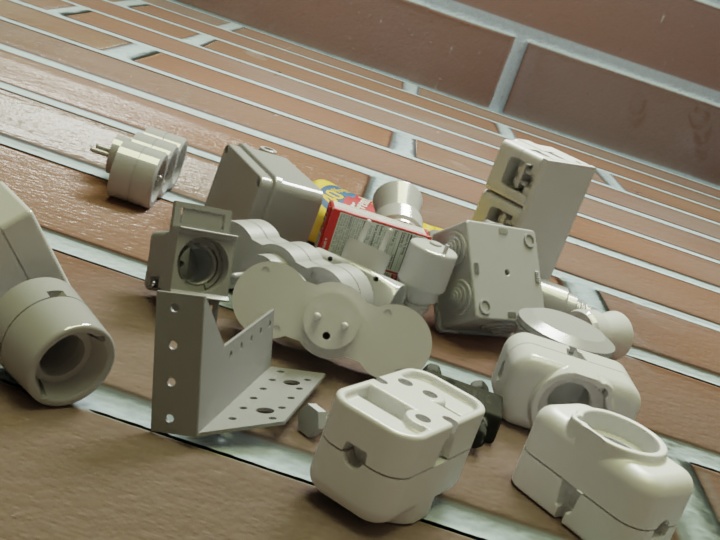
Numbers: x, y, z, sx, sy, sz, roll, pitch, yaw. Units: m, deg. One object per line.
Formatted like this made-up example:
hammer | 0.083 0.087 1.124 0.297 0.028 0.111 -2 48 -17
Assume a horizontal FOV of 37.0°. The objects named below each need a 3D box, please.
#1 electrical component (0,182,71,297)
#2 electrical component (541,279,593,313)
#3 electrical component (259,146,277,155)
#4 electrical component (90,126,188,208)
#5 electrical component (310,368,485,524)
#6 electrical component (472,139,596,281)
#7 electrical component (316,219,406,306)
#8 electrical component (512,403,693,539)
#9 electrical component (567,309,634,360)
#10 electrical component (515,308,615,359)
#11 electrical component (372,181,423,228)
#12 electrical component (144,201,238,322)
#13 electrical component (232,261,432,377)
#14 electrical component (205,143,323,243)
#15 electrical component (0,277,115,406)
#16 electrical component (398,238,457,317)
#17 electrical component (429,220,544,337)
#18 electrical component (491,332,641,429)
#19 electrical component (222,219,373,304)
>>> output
electrical component | -0.208 0.009 0.598 0.076 0.083 0.047 -33 42 -21
electrical component | 0.188 0.036 1.011 0.078 0.040 0.040 19 16 1
electrical component | -0.099 -0.090 1.060 0.048 0.062 0.048 18 16 -5
electrical component | -0.210 -0.101 0.987 0.074 0.052 0.138 18 15 -2
electrical component | 0.020 0.095 0.578 0.054 0.059 0.095 27 18 27
electrical component | 0.152 -0.044 1.034 0.062 0.150 0.089 33 21 37
electrical component | 0.000 0.000 0.842 0.077 0.079 0.043 24 -1 16
electrical component | 0.144 0.121 0.638 0.054 0.059 0.095 4 21 -42
electrical component | 0.208 0.057 0.953 0.055 0.045 0.045 5 21 -40
electrical component | 0.157 0.066 0.853 0.080 0.051 0.080 18 16 -5
electrical component | 0.032 -0.044 0.933 0.045 0.045 0.055 16 39 -11
electrical component | -0.118 -0.004 0.739 0.042 0.081 0.064 10 -4 -29
electrical component | -0.019 0.034 0.718 0.138 0.052 0.073 19 -3 1
electrical component | -0.087 -0.057 0.934 0.057 0.078 0.113 14 16 -29
electrical component | -0.163 0.039 0.569 0.055 0.055 0.047 2 27 -46
electrical component | 0.049 0.010 0.863 0.040 0.078 0.040 18 16 -5
electrical component | 0.108 0.008 0.905 0.100 0.099 0.048 6 -18 -38
electrical component | 0.145 0.088 0.760 0.095 0.053 0.059 18 16 -4
electrical component | -0.065 0.006 0.794 0.138 0.052 0.074 27 17 27
